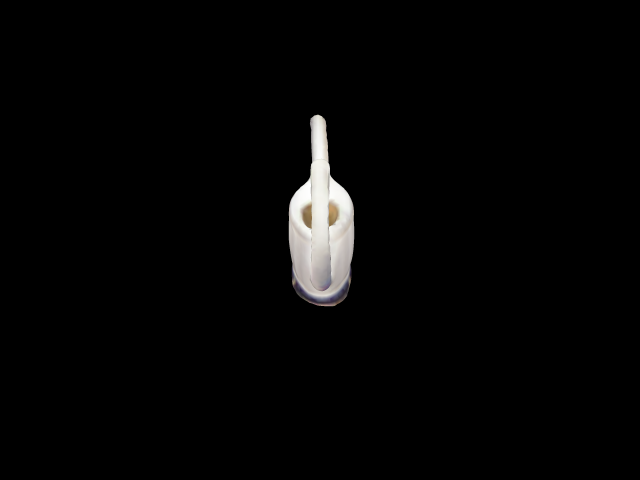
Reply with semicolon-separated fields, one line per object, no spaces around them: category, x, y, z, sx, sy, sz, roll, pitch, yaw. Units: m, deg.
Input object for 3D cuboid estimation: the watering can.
watering can;0.003;-0.043;0.850;0.104;0.219;0.356;0;41;0
